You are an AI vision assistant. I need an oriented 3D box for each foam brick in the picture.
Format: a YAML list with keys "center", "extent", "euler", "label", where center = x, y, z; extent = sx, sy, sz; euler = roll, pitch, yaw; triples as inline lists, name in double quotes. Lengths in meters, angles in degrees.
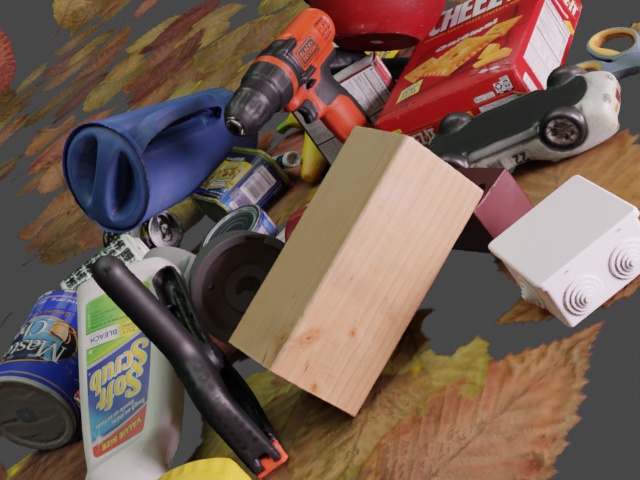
- center: [0.131, -0.025, 0.903]
  extent: [0.053, 0.051, 0.078]
  euler: [-50, 28, -22]
  label: "foam brick"

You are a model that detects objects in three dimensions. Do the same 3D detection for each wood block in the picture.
- center: [0.028, 0.022, 0.852]
  extent: [0.206, 0.090, 0.091]
  euler: [-60, 29, -4]
  label: "wood block"

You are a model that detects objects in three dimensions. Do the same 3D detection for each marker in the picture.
- center: [-0.048, -0.092, 1.262]
  extent: [0.020, 0.020, 0.121]
  euler: [-44, 13, -12]
  label: "marker"

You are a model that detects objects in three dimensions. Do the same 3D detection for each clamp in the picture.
- center: [-0.100, 0.095, 0.848]
  extent: [0.036, 0.210, 0.164]
  euler: [-37, -16, 6]
  label: "clamp"
- center: [0.025, -0.185, 1.233]
  extent: [0.120, 0.171, 0.039]
  euler: [-35, 67, 33]
  label: "clamp"

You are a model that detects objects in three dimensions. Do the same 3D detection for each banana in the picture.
- center: [-0.009, -0.126, 1.281]
  extent: [0.070, 0.037, 0.198]
  euler: [-58, 20, 14]
  label: "banana"

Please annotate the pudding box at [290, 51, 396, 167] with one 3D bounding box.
- center: [0.038, -0.140, 1.169]
  extent: [0.114, 0.090, 0.039]
  euler: [-28, 22, 22]
  label: "pudding box"

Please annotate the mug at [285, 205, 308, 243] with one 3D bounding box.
- center: [0.028, -0.006, 0.980]
  extent: [0.082, 0.093, 0.117]
  euler: [-27, -4, 33]
  label: "mug"

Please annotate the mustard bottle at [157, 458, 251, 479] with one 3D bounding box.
- center: [-0.103, 0.247, 0.755]
  extent: [0.096, 0.058, 0.191]
  euler: [-26, 28, 21]
  label: "mustard bottle"

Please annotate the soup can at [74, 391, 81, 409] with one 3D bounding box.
- center: [-0.176, 0.138, 1.022]
  extent: [0.102, 0.068, 0.069]
  euler: [-43, 25, -9]
  label: "soup can"

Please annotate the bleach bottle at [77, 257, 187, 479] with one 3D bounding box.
- center: [-0.157, 0.141, 0.926]
  extent: [0.102, 0.068, 0.251]
  euler: [-19, 54, 10]
  label: "bleach bottle"

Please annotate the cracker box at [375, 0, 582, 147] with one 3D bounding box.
- center: [0.165, -0.182, 1.094]
  extent: [0.164, 0.072, 0.213]
  euler: [-18, 31, 37]
  label: "cracker box"

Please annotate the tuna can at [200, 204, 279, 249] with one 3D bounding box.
- center: [-0.089, 0.001, 1.169]
  extent: [0.086, 0.033, 0.086]
  euler: [-30, 30, 18]
  label: "tuna can"

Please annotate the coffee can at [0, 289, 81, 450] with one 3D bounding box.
- center: [-0.282, 0.135, 1.127]
  extent: [0.103, 0.102, 0.140]
  euler: [-23, 29, 29]
  label: "coffee can"

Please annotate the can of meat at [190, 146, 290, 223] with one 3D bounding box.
- center: [-0.096, -0.060, 1.258]
  extent: [0.084, 0.057, 0.102]
  euler: [-47, 26, -15]
  label: "can of meat"

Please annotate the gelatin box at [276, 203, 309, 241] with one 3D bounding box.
- center: [-0.007, 0.001, 1.069]
  extent: [0.073, 0.030, 0.089]
  euler: [-48, 26, -15]
  label: "gelatin box"

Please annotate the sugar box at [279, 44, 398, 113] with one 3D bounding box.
- center: [0.014, -0.220, 1.391]
  extent: [0.177, 0.048, 0.093]
  euler: [-6, 40, 54]
  label: "sugar box"

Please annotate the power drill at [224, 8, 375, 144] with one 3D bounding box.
- center: [-0.002, -0.116, 1.073]
  extent: [0.057, 0.187, 0.184]
  euler: [-9, 36, 44]
  label: "power drill"

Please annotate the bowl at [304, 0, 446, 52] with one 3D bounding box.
- center: [0.061, -0.236, 1.128]
  extent: [0.162, 0.161, 0.055]
  euler: [-4, 86, 51]
  label: "bowl"

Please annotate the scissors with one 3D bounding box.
- center: [0.277, -0.146, 0.952]
  extent: [0.096, 0.016, 0.202]
  euler: [-37, 25, 7]
  label: "scissors"

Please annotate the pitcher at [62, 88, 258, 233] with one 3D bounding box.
- center: [-0.178, -0.114, 1.296]
  extent: [0.149, 0.145, 0.242]
  euler: [9, 25, 32]
  label: "pitcher"
